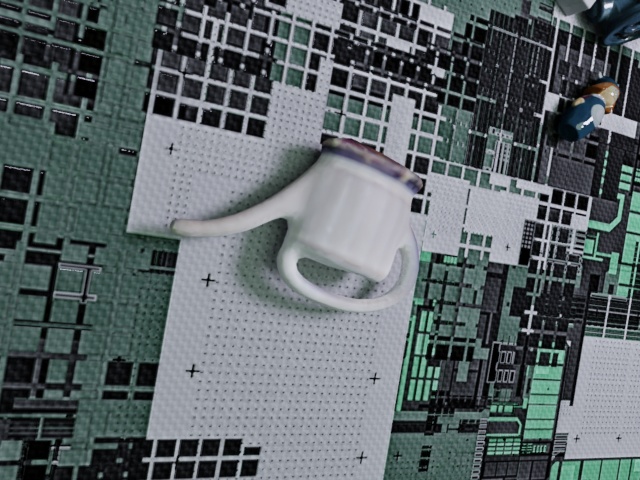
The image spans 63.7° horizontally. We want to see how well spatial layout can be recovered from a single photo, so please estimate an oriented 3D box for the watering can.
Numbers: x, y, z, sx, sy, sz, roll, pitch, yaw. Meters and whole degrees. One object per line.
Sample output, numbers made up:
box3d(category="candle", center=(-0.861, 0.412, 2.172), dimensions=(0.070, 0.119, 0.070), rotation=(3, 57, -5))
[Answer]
box3d(category="watering can", center=(0.002, -0.034, 0.681), dimensions=(0.345, 0.225, 0.104), rotation=(23, -7, -23))
